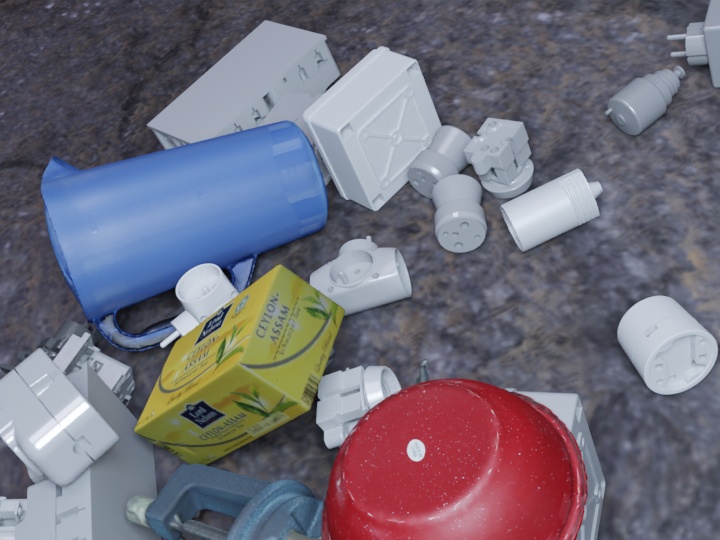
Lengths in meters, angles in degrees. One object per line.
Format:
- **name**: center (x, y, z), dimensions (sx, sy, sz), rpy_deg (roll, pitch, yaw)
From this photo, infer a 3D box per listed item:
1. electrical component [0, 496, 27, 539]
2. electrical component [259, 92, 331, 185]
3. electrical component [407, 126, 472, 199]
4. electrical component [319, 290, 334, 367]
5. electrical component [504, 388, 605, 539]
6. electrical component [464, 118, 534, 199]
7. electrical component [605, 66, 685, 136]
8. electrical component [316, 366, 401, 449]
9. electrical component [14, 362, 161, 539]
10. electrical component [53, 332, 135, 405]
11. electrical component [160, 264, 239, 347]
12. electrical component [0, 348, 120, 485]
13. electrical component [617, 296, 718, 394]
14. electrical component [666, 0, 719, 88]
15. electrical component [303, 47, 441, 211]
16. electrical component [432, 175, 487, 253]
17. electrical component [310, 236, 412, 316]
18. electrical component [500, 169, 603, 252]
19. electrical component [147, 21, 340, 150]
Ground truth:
- **electrical component**: center (-0.276, 0.207, 0.850), dimensions (0.064, 0.081, 0.042), rpy_deg (0, 45, -2)
- **electrical component**: center (-0.057, -0.135, 1.091), dimensions (0.100, 0.048, 0.099), rpy_deg (10, 54, 35)
- **electrical component**: center (0.075, -0.098, 0.984), dimensions (0.045, 0.045, 0.055), rpy_deg (17, 59, 39)
- **electrical component**: center (-0.054, 0.052, 0.887), dimensions (0.081, 0.063, 0.042), rpy_deg (5, 38, 32)
- **electrical component**: center (0.111, 0.147, 0.668), dimensions (0.056, 0.108, 0.108), rpy_deg (0, 48, 25)
- **electrical component**: center (0.125, -0.097, 0.947), dimensions (0.048, 0.055, 0.066), rpy_deg (15, 57, 39)
- **electrical component**: center (0.254, -0.152, 0.945), dimensions (0.078, 0.040, 0.040), rpy_deg (-39, 42, -12)
- **electrical component**: center (0.001, 0.101, 0.824), dimensions (0.055, 0.048, 0.066), rpy_deg (-20, 41, 20)
- **electrical component**: center (-0.203, 0.177, 0.811), dimensions (0.060, 0.105, 0.186), rpy_deg (-24, 41, 5)
- **electrical component**: center (-0.232, 0.095, 0.936), dimensions (0.064, 0.081, 0.042), rpy_deg (24, 60, 10)
- **electrical component**: center (-0.136, 0.047, 0.928), dimensions (0.079, 0.077, 0.044), rpy_deg (-40, 43, -13)
- **electrical component**: center (-0.224, 0.107, 0.770), dimensions (0.059, 0.053, 0.095), rpy_deg (-42, 42, -15)
- **electrical component**: center (0.213, 0.051, 0.752), dimensions (0.055, 0.055, 0.047), rpy_deg (-28, 37, 1)
- **electrical component**: center (0.309, -0.199, 0.942), dimensions (0.077, 0.065, 0.047), rpy_deg (1, 49, 30)
- **electrical component**: center (0.016, -0.131, 1.002), dimensions (0.109, 0.108, 0.056), rpy_deg (-45, 46, -18)
- **electrical component**: center (0.086, -0.048, 0.928), dimensions (0.045, 0.045, 0.055), rpy_deg (-16, 43, 14)
- **electrical component**: center (0.000, 0.000, 0.926), dimensions (0.077, 0.044, 0.079), rpy_deg (-17, 42, 13)
- **electrical component**: center (0.162, -0.051, 0.891), dimensions (0.081, 0.043, 0.043), rpy_deg (-26, 41, 2)
- **electrical component**: center (-0.122, -0.182, 1.165), dimensions (0.105, 0.060, 0.186), rpy_deg (25, 63, 43)
